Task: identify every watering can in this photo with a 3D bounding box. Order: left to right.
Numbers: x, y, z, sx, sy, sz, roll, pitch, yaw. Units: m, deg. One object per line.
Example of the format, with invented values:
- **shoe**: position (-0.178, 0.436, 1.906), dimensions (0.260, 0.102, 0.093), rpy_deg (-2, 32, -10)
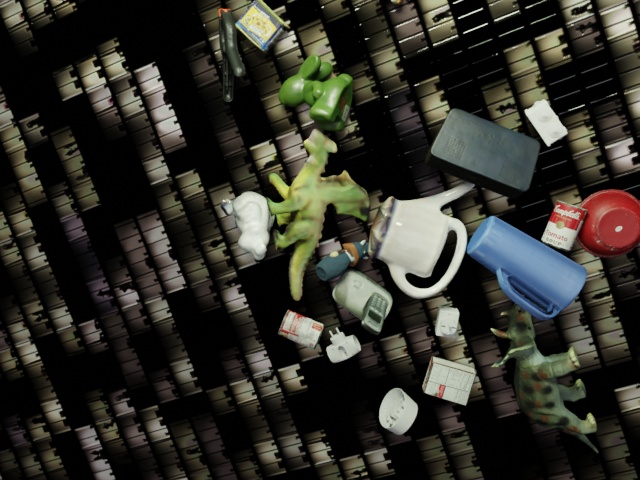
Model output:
- **watering can**: position (0.245, -0.040, 1.216), dimensions (0.224, 0.103, 0.348), rpy_deg (20, 87, 5)

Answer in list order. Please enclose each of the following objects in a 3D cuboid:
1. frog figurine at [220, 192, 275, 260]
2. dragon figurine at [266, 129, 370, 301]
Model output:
- **frog figurine**: position (-0.154, -0.037, 1.237), dimensions (0.123, 0.162, 0.134), rpy_deg (-26, 132, -17)
- **dragon figurine**: position (0.004, -0.063, 1.250), dimensions (0.243, 0.124, 0.405), rpy_deg (-12, 106, 2)
